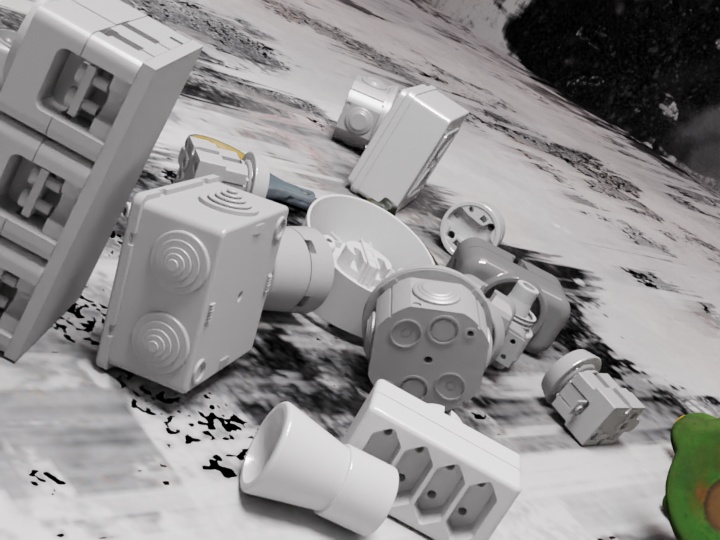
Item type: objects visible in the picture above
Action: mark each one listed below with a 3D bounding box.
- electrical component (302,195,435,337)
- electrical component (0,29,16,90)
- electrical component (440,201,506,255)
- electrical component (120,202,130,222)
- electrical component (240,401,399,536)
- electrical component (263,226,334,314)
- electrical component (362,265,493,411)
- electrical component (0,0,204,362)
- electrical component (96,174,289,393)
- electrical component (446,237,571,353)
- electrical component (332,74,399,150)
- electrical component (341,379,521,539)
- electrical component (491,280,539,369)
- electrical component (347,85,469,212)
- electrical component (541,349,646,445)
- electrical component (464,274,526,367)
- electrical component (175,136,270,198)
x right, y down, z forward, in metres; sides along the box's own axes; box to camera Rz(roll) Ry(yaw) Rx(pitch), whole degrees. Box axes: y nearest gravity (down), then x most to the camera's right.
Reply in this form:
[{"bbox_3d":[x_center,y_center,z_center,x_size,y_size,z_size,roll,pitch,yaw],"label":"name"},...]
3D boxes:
[{"bbox_3d":[0.000,0.000,0.718,0.099,0.064,0.099,26,18,-10],"label":"electrical component"},{"bbox_3d":[-0.247,-0.147,0.768,0.077,0.044,0.079,22,20,-22],"label":"electrical component"},{"bbox_3d":[0.106,-0.037,0.993,0.055,0.055,0.047,33,15,11],"label":"electrical component"},{"bbox_3d":[-0.120,-0.032,0.671,0.061,0.035,0.035,10,27,-40],"label":"electrical component"},{"bbox_3d":[-0.016,0.093,0.488,0.065,0.044,0.044,29,18,-16],"label":"electrical component"},{"bbox_3d":[-0.052,-0.001,0.661,0.047,0.055,0.055,3,32,-47],"label":"electrical component"},{"bbox_3d":[0.041,0.042,0.647,0.080,0.080,0.051,26,24,-10],"label":"electrical component"},{"bbox_3d":[-0.141,-0.048,0.496,0.062,0.150,0.089,29,18,-4],"label":"electrical component"},{"bbox_3d":[-0.080,0.005,0.533,0.048,0.099,0.100,20,16,13],"label":"electrical component"},{"bbox_3d":[0.114,0.022,0.848,0.095,0.053,0.059,26,18,-9],"label":"electrical component"},{"bbox_3d":[0.007,-0.166,1.145,0.051,0.080,0.080,22,19,-3],"label":"electrical component"},{"bbox_3d":[0.035,0.093,0.551,0.083,0.047,0.075,29,18,-1],"label":"electrical component"},{"bbox_3d":[0.107,0.037,0.782,0.043,0.062,0.043,26,18,-9],"label":"electrical component"},{"bbox_3d":[0.048,-0.117,1.029,0.056,0.108,0.109,34,19,5],"label":"electrical component"},{"bbox_3d":[0.160,0.089,0.753,0.066,0.048,0.055,8,35,-48],"label":"electrical component"},{"bbox_3d":[0.073,0.039,0.737,0.078,0.058,0.057,33,16,8],"label":"electrical component"},{"bbox_3d":[-0.098,-0.066,0.777,0.055,0.048,0.066,11,24,-25],"label":"electrical component"}]
